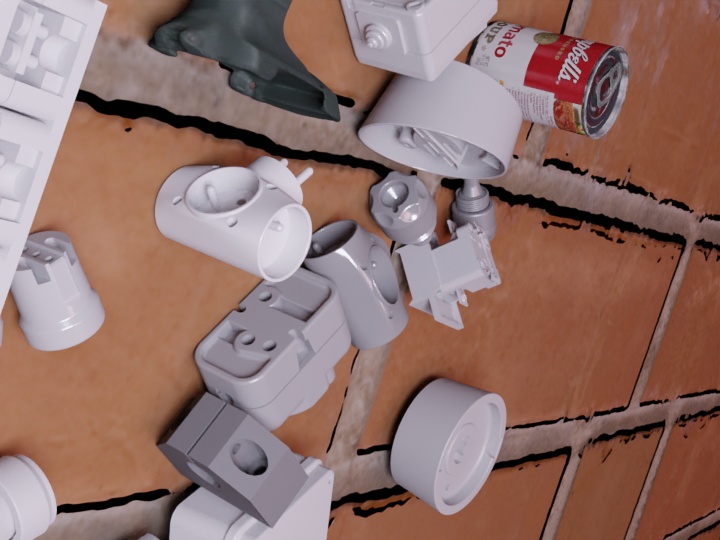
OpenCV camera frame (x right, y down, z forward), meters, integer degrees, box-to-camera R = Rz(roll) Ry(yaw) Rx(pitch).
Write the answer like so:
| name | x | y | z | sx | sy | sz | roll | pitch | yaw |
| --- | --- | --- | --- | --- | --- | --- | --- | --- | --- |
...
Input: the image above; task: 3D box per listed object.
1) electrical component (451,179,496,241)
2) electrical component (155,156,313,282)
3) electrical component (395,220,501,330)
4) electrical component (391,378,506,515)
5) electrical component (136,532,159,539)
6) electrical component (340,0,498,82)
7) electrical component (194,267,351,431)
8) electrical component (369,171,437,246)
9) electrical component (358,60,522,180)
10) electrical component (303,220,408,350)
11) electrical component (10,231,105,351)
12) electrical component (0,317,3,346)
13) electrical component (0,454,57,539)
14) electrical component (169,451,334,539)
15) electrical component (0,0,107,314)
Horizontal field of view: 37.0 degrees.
| name | x | y | z | sx | sy | sz | roll | pitch | yaw |
| --- | --- | --- | --- | --- | --- | --- | --- | --- | --- |
| electrical component | 0.088 | -0.051 | 0.841 | 0.035 | 0.035 | 0.061 | -39 | 135 | -38 |
| electrical component | -0.058 | -0.037 | 0.592 | 0.079 | 0.077 | 0.044 | -45 | 141 | -33 |
| electrical component | 0.067 | -0.001 | 0.799 | 0.042 | 0.064 | 0.081 | 23 | 48 | -58 |
| electrical component | 0.069 | 0.143 | 0.902 | 0.108 | 0.060 | 0.108 | -33 | 134 | -42 |
| electrical component | -0.143 | 0.188 | 0.632 | 0.081 | 0.043 | 0.043 | -26 | 129 | -47 |
| electrical component | 0.035 | -0.160 | 0.671 | 0.096 | 0.062 | 0.061 | -50 | 144 | -27 |
| electrical component | -0.052 | 0.052 | 0.676 | 0.095 | 0.054 | 0.059 | -47 | 142 | -30 |
| electrical component | 0.034 | -0.038 | 0.760 | 0.043 | 0.043 | 0.062 | -59 | 148 | -14 |
| electrical component | 0.055 | -0.093 | 0.710 | 0.064 | 0.099 | 0.099 | -64 | 148 | -18 |
| electrical component | 0.000 | 0.000 | 0.724 | 0.077 | 0.044 | 0.079 | 61 | 25 | -26 |
| electrical component | -0.150 | 0.010 | 0.522 | 0.040 | 0.040 | 0.046 | -41 | 133 | -36 |
| electrical component | -0.179 | 0.011 | 0.479 | 0.040 | 0.040 | 0.046 | -6 | 107 | -54 |
| electrical component | -0.185 | 0.121 | 0.530 | 0.055 | 0.045 | 0.045 | -27 | 129 | -47 |
| electrical component | -0.069 | 0.172 | 0.701 | 0.113 | 0.057 | 0.078 | -33 | 135 | -57 |
| electrical component | -0.171 | -0.048 | 0.407 | 0.062 | 0.089 | 0.150 | 15 | 96 | -58 |
